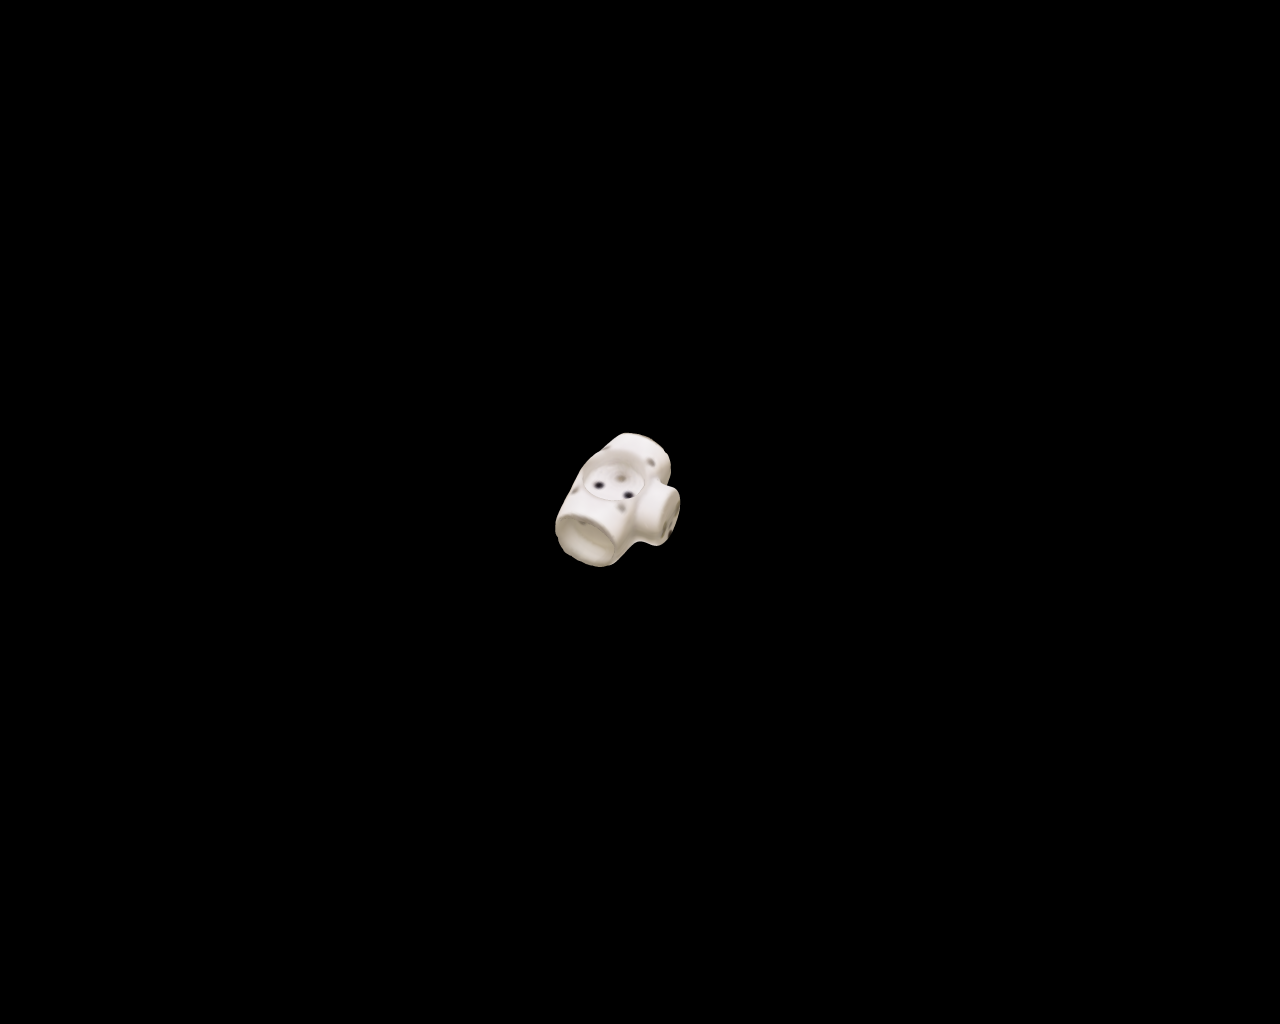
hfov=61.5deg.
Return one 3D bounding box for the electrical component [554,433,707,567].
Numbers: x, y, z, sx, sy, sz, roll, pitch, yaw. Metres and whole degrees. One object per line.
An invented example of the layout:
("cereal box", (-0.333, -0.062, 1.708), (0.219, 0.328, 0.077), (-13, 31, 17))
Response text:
("electrical component", (0.001, -0.003, 0.650), (0.079, 0.044, 0.077), (20, 50, 17))
